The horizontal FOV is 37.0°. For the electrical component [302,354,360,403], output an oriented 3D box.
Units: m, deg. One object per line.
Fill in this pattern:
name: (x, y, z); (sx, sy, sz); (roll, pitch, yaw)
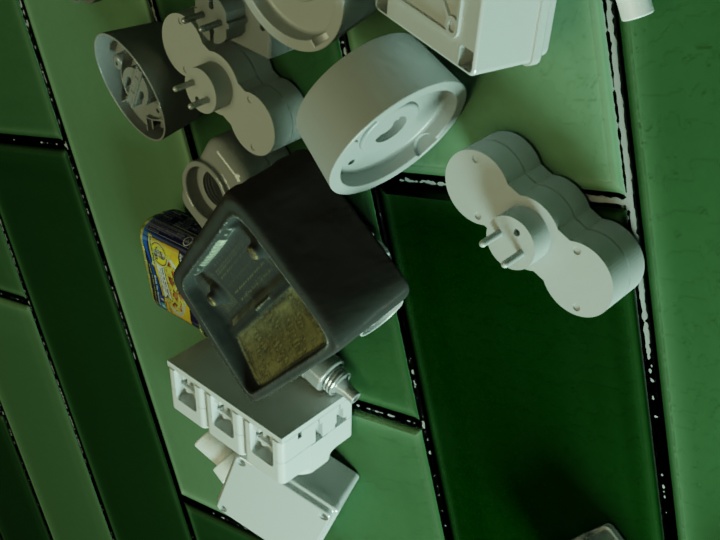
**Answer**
electrical component: (-0.025, 0.091, 0.927); (0.061, 0.035, 0.035); (41, 139, 19)

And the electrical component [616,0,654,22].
electrical component: (0.139, -0.164, 0.568); (0.043, 0.043, 0.062); (-2, 113, 49)

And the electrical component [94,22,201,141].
electrical component: (-0.179, -0.159, 0.906); (0.099, 0.064, 0.099); (27, 133, 34)

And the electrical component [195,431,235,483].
electrical component: (-0.136, 0.188, 1.106); (0.055, 0.045, 0.045); (52, 142, 9)

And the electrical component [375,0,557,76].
electrical component: (0.061, -0.182, 0.610); (0.108, 0.056, 0.108); (46, 143, 42)

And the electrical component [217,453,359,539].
electrical component: (-0.070, 0.209, 1.018); (0.109, 0.056, 0.108); (32, 137, 7)

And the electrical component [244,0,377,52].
electrical component: (-0.029, -0.206, 0.708); (0.108, 0.060, 0.108); (33, 142, 30)

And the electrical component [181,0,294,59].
electrical component: (-0.094, -0.188, 0.784); (0.083, 0.076, 0.047); (31, 134, 31)

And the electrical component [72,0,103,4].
electrical component: (-0.234, -0.243, 0.914); (0.035, 0.061, 0.035); (27, 132, 34)

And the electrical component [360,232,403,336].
electrical component: (0.000, 0.000, 0.830); (0.077, 0.043, 0.079); (50, 142, 12)

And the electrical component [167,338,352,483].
electrical component: (-0.090, 0.118, 0.971); (0.150, 0.089, 0.061); (28, 133, 34)

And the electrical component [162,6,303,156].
electrical component: (-0.110, -0.144, 0.831); (0.138, 0.074, 0.052); (49, 141, 13)

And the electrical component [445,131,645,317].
electrical component: (0.105, -0.024, 0.674); (0.138, 0.074, 0.052); (45, 140, 18)

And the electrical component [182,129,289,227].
electrical component: (-0.106, -0.073, 0.886); (0.053, 0.059, 0.095); (52, 142, 9)

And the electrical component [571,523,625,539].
electrical component: (0.174, 0.247, 0.797); (0.099, 0.048, 0.099); (53, 142, 8)

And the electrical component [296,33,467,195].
electrical component: (0.008, -0.107, 0.703); (0.060, 0.108, 0.108); (54, 142, 16)
